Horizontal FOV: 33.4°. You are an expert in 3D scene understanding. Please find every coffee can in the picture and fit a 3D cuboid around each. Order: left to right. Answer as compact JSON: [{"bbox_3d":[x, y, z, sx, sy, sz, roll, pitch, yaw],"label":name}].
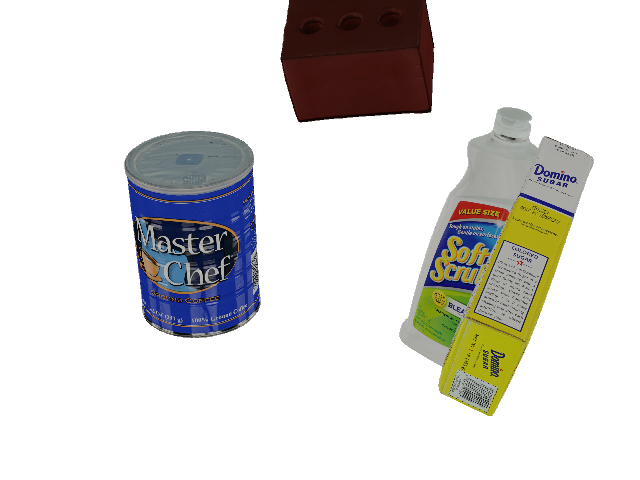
[{"bbox_3d":[-0.103,-0.006,0.881,0.103,0.140,0.103,-1,31,0],"label":"coffee can"}]

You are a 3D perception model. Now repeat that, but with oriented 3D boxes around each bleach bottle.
[{"bbox_3d":[0.141,-0.002,0.960,0.103,0.251,0.067,28,36,31],"label":"bleach bottle"}]

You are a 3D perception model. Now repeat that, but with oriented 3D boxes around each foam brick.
[{"bbox_3d":[0.022,-0.104,0.592,0.078,0.053,0.051,-3,-36,14],"label":"foam brick"}]

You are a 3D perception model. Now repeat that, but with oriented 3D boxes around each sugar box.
[{"bbox_3d":[0.134,0.022,0.721,0.048,0.176,0.093,24,-37,11],"label":"sugar box"}]
